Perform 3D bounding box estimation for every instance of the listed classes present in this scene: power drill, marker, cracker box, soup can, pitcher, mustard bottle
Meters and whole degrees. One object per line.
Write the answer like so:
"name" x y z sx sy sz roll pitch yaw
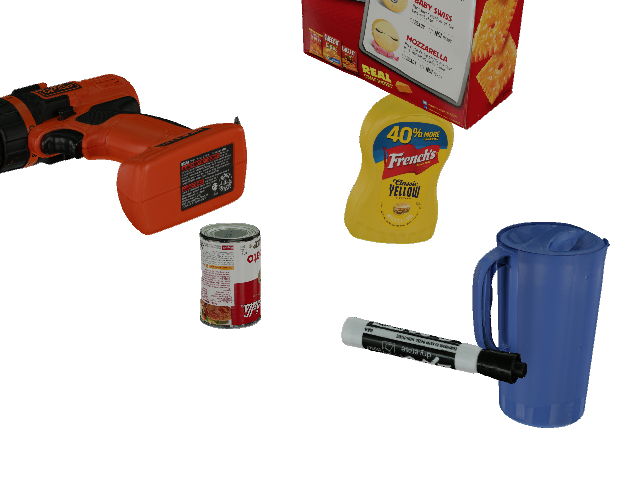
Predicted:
"power drill" -0.159 -0.062 0.731 0.188 0.057 0.184 23 35 34
"marker" 0.070 0.068 0.665 0.121 0.020 0.020 10 5 29
"cracker box" 0.066 -0.208 0.766 0.164 0.214 0.072 30 52 29
"soup can" -0.099 0.037 1.171 0.068 0.102 0.068 1 17 0
"pitcher" 0.272 0.106 1.326 0.149 0.243 0.144 6 19 18
"mustard bottle" 0.086 -0.092 1.096 0.096 0.192 0.058 3 26 -14
